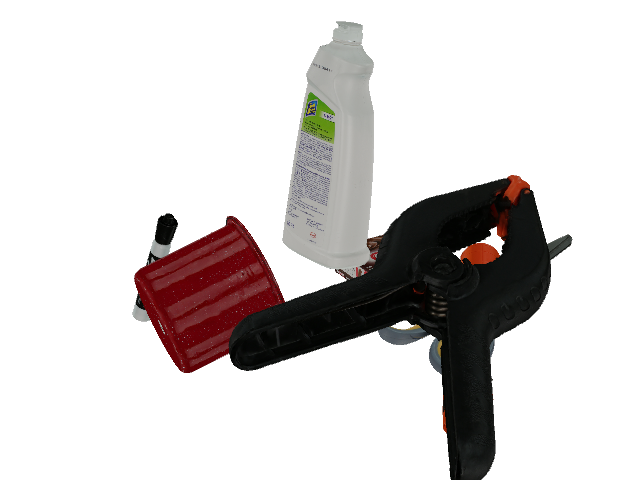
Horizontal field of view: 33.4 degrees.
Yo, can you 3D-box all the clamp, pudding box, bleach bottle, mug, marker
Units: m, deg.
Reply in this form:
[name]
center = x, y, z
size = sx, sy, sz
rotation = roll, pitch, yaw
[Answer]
[clamp]
center = 0.058, 0.032, 0.469
size = 0.120, 0.039, 0.171
rotation = 37, 55, 24
[pudding box]
center = 0.086, 0.027, 1.356
size = 0.113, 0.039, 0.090
rotation = -17, 27, -25
[bleach bottle]
center = 0.019, -0.103, 1.134
size = 0.067, 0.251, 0.103
rotation = -9, 25, -41
[mug]
center = -0.084, 0.038, 0.765
size = 0.081, 0.093, 0.117
rotation = -27, 26, -14
[marker]
center = -0.156, 0.026, 1.009
size = 0.020, 0.121, 0.020
rotation = 15, 32, -10

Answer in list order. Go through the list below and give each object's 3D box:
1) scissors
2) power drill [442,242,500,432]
[scissors]
center = 0.141, 0.051, 0.828
size = 0.201, 0.016, 0.096
rotation = -16, 46, -22
[power drill]
center = 0.167, 0.117, 1.157
size = 0.057, 0.188, 0.184
rotation = 7, 26, 8
